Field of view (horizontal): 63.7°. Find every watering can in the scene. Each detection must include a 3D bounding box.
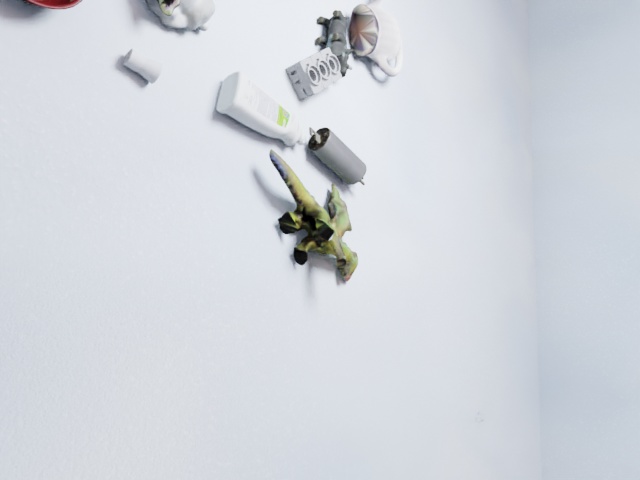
[{"bbox_3d":[0.178,-0.686,1.617,0.225,0.103,0.348,-9,88,-49],"label":"watering can"}]

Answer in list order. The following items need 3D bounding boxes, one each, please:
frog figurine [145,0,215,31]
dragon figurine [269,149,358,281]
[{"bbox_3d":[-0.282,-0.503,1.060,0.160,0.123,0.137,-28,129,-80],"label":"frog figurine"},{"bbox_3d":[0.004,-0.065,1.301,0.406,0.121,0.247,69,24,-15],"label":"dragon figurine"}]
